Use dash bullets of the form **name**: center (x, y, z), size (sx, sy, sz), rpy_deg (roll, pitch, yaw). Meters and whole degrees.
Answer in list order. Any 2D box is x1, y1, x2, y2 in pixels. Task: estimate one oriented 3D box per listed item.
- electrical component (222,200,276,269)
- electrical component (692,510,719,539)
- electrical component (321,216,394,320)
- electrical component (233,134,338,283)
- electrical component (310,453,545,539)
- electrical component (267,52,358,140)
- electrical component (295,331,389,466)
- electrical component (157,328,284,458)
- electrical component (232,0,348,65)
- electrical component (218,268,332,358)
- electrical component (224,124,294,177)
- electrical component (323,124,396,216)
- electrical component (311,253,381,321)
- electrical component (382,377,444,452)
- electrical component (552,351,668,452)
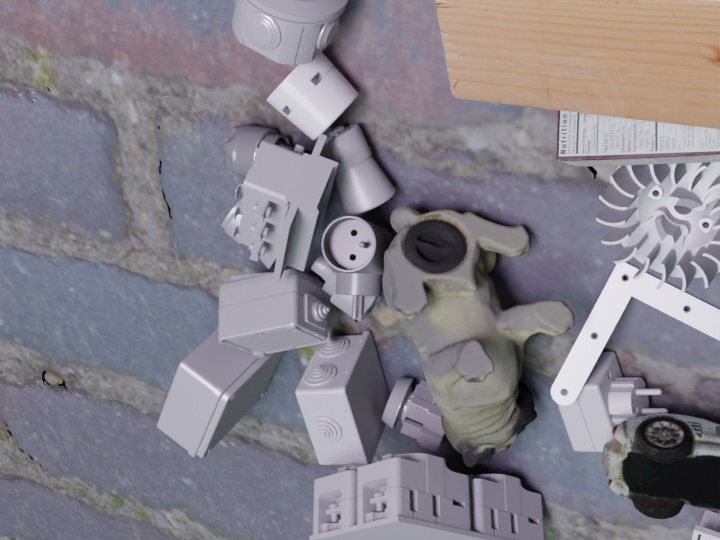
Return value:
- **electrical component**: center (-0.084, -0.035, 0.919), size (0.055, 0.045, 0.045), rpy_deg (40, 134, 1)
- **electrical component**: center (0.323, 0.240, 0.849), size (0.121, 0.063, 0.078), rpy_deg (15, 129, 23)
- **electrical component**: center (0.000, 0.000, 0.847), size (0.043, 0.077, 0.079), rpy_deg (2, 88, 15)
- **electrical component**: center (-0.060, -0.049, 0.835), size (0.063, 0.078, 0.121), rpy_deg (21, 159, 0)
- **electrical component**: center (0.062, 0.210, 0.934), size (0.186, 0.060, 0.105), rpy_deg (22, 147, -38)
- **electrical component**: center (-0.035, -0.131, 0.811), size (0.047, 0.055, 0.055), rpy_deg (44, 134, -8)
- **electrical component**: center (-0.014, 0.114, 0.948), size (0.048, 0.099, 0.099), rpy_deg (-5, 120, 20)
- **electrical component**: center (-0.128, 0.103, 1.005), size (0.056, 0.108, 0.108), rpy_deg (36, 134, 9)
- **electrical component**: center (-0.051, -0.189, 0.761), size (0.080, 0.080, 0.051), rpy_deg (32, 139, 9)
- **electrical component**: center (-0.068, 0.033, 0.931), size (0.096, 0.061, 0.062), rpy_deg (-12, 157, 27)
- **electrical component**: center (-0.075, -0.094, 0.871), size (0.062, 0.043, 0.043), rpy_deg (13, 128, 23)
- **electrical component**: center (-0.005, -0.081, 0.838), size (0.044, 0.044, 0.065), rpy_deg (-13, 110, 38)
- **electrical component**: center (-0.012, 0.010, 0.907), size (0.062, 0.043, 0.043), rpy_deg (36, 134, 7)
- **electrical component**: center (0.052, 0.124, 0.950), size (0.055, 0.048, 0.066), rpy_deg (22, 132, 8)
- **electrical component**: center (0.200, 0.102, 0.837), size (0.077, 0.047, 0.065), rpy_deg (-5, 119, 35)
